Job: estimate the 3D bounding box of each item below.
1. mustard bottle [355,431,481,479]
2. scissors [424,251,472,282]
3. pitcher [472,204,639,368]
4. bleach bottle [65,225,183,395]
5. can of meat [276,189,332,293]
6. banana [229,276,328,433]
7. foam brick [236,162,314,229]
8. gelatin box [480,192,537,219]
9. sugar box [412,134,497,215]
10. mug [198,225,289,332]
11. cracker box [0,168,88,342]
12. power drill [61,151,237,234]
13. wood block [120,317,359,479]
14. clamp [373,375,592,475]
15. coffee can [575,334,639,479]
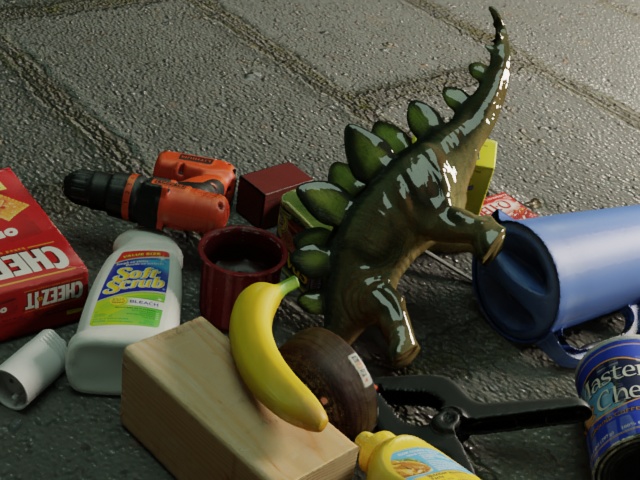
[{"bbox_3d":[0.093,0.207,0.858,0.096,0.058,0.192,5,17,-40],"label":"mustard bottle"},{"bbox_3d":[0.094,-0.002,1.249,0.201,0.016,0.096,32,-2,-14],"label":"scissors"},{"bbox_3d":[0.302,0.037,1.182,0.242,0.149,0.145,-10,21,-32],"label":"pitcher"},{"bbox_3d":[-0.192,0.055,1.085,0.102,0.068,0.251,3,31,-7],"label":"bleach bottle"},{"bbox_3d":[-0.008,0.002,1.187,0.057,0.084,0.102,-13,39,-30],"label":"can of meat"},{"bbox_3d":[-0.041,0.091,0.906,0.069,0.037,0.198,-13,37,0],"label":"banana"},{"bbox_3d":[-0.054,-0.054,1.292,0.078,0.053,0.051,-18,41,-36],"label":"foam brick"},{"bbox_3d":[0.220,-0.023,1.328,0.089,0.030,0.073,-15,39,-33],"label":"gelatin box"},{"bbox_3d":[0.140,-0.052,1.222,0.093,0.176,0.048,10,56,3],"label":"sugar box"},{"bbox_3d":[-0.077,0.038,1.116,0.093,0.081,0.117,24,36,23],"label":"mug"},{"bbox_3d":[-0.356,0.016,1.096,0.163,0.072,0.214,-15,40,-32],"label":"cracker box"},{"bbox_3d":[-0.180,-0.057,1.218,0.184,0.057,0.187,13,16,5],"label":"power drill"},{"bbox_3d":[-0.075,0.166,0.911,0.090,0.091,0.206,-21,43,-39],"label":"wood block"},{"bbox_3d":[0.118,0.180,0.964,0.210,0.036,0.164,14,47,30],"label":"clamp"},{"bbox_3d":[0.293,0.169,0.980,0.103,0.103,0.140,9,33,1],"label":"coffee can"}]
